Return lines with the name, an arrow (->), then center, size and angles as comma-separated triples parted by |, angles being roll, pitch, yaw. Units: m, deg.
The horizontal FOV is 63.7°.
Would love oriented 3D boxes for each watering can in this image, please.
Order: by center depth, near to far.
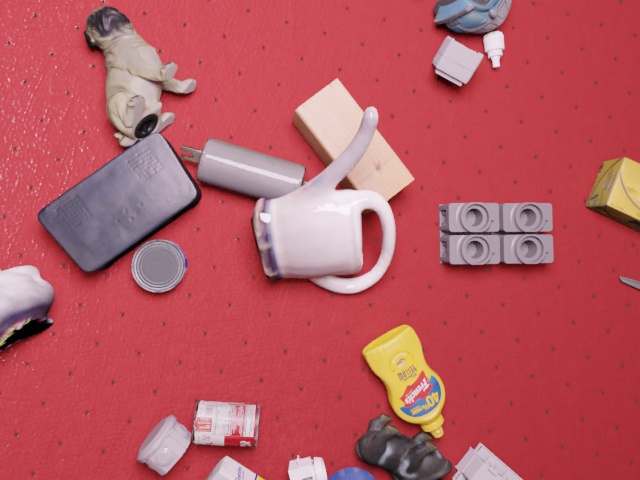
watering can -> 0.002, -0.040, 0.792 | 0.224, 0.106, 0.339 | -6, 129, 3

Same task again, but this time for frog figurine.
frog figurine -> -0.497, 0.080, 0.787 | 0.139, 0.120, 0.160 | -35, 83, -38
